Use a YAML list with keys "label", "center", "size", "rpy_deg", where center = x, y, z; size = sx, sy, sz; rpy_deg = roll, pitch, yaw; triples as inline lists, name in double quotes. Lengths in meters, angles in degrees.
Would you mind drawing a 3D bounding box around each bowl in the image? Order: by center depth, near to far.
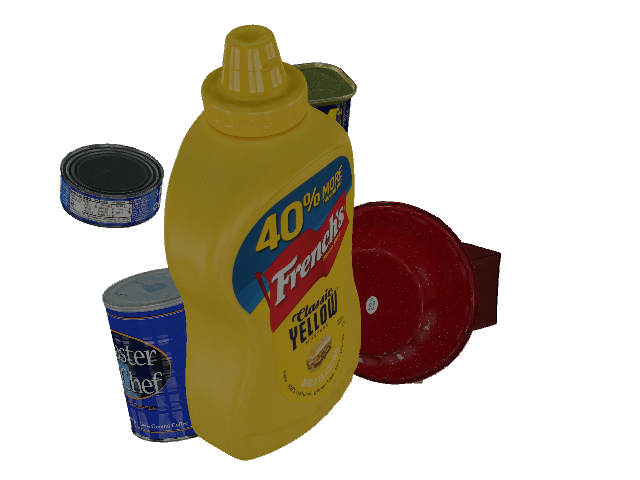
- label: "bowl"
  center: [0.050, 0.049, 0.904]
  size: [0.162, 0.162, 0.055]
  rpy_deg: [0, 6, 21]

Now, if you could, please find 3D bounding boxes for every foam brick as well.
- label: "foam brick"
  center: [0.145, 0.047, 1.081]
  size: [0.051, 0.078, 0.053]
  rpy_deg: [-13, 20, -38]

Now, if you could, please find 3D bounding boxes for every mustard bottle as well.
- label: "mustard bottle"
  center: [-0.023, -0.001, 0.454]
  size: [0.058, 0.192, 0.096]
  rpy_deg: [25, 46, 31]

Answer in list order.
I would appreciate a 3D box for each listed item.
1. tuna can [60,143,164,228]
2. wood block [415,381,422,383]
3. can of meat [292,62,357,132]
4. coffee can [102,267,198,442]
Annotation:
- label: "tuna can"
  center: [-0.176, -0.046, 0.899]
  size: [0.086, 0.034, 0.086]
  rpy_deg: [8, 33, -5]
- label: "wood block"
  center: [0.129, 0.128, 1.601]
  size: [0.091, 0.090, 0.205]
  rpy_deg: [4, 19, 15]
- label: "can of meat"
  center: [-0.029, -0.074, 0.761]
  size: [0.102, 0.084, 0.057]
  rpy_deg: [-10, 36, -21]
- label: "coffee can"
  center: [-0.146, 0.108, 1.031]
  size: [0.103, 0.140, 0.103]
  rpy_deg: [-8, 17, 2]
